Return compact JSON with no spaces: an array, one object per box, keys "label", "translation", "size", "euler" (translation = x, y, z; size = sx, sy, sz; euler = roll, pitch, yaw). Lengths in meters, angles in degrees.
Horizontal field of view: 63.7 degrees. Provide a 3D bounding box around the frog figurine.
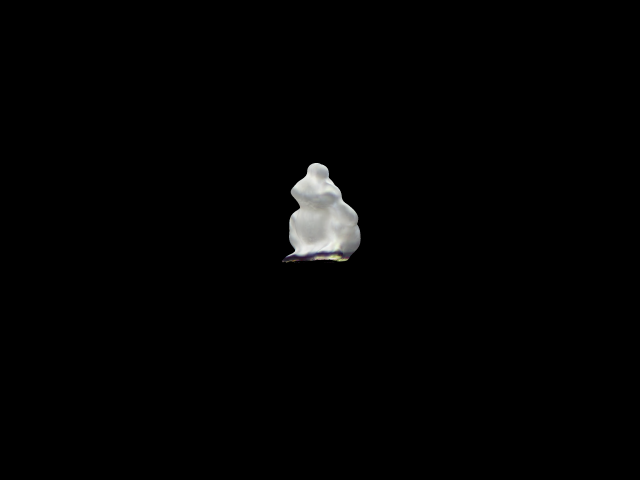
[{"label":"frog figurine","translation":[0.003,-0.043,0.850],"size":[0.122,0.160,0.136],"euler":[5,-9,-32]}]
